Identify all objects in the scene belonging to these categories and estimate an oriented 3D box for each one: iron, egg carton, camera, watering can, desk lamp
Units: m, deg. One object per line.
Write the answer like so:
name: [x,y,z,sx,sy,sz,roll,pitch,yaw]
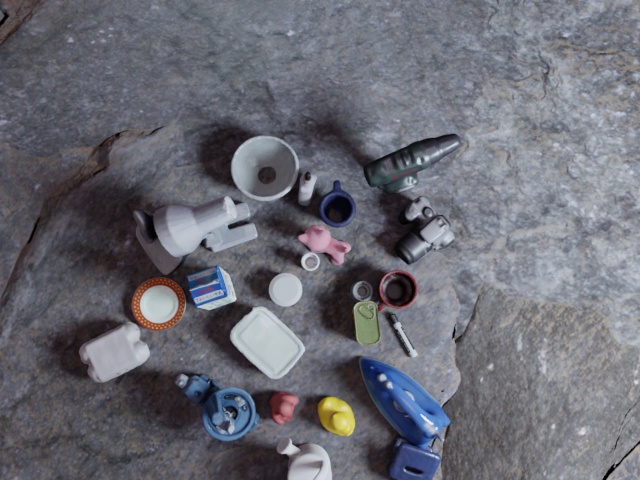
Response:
iron: [0.189,0.371,1.331,0.258,0.141,0.119,44,83,4]
egg carton: [-0.485,0.267,1.355,0.150,0.069,0.107,-28,83,-6]
camera: [0.242,-0.016,1.411,0.137,0.101,0.143,-39,85,-7]
watering can: [-0.030,0.520,1.273,0.173,0.194,0.101,28,82,2]
desk lamp: [-0.263,-0.038,1.337,0.203,0.213,0.118,-20,83,-5]

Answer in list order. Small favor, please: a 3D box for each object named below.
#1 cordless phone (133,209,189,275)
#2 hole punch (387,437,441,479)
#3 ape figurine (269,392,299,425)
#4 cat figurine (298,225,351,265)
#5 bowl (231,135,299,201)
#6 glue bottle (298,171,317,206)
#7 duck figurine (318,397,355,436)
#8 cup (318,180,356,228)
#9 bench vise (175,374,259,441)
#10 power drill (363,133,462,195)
cordless phone: [-0.383,0.000,1.341,0.094,0.185,0.147,-38,84,-7]
hole punch: [0.219,0.525,1.334,0.108,0.091,0.101,18,81,1]
ape figurine: [-0.084,0.393,1.341,0.078,0.092,0.076,-34,84,-6]
cat figurine: [0.013,0.005,1.390,0.128,0.117,0.067,25,81,2]
bowl: [-0.136,-0.172,1.432,0.167,0.074,0.167,0,82,-2]
glue bottle: [-0.030,-0.135,1.381,0.037,0.173,0.078,13,81,0]
duck figurine: [0.040,0.418,1.345,0.077,0.086,0.104,-42,85,-7]
cup: [0.039,-0.082,1.415,0.091,0.095,0.118,-1,82,-2]
bench vise: [-0.240,0.380,1.272,0.207,0.219,0.121,16,81,0]
power drill: [0.211,-0.179,1.379,0.229,0.208,0.075,-22,83,-5]
